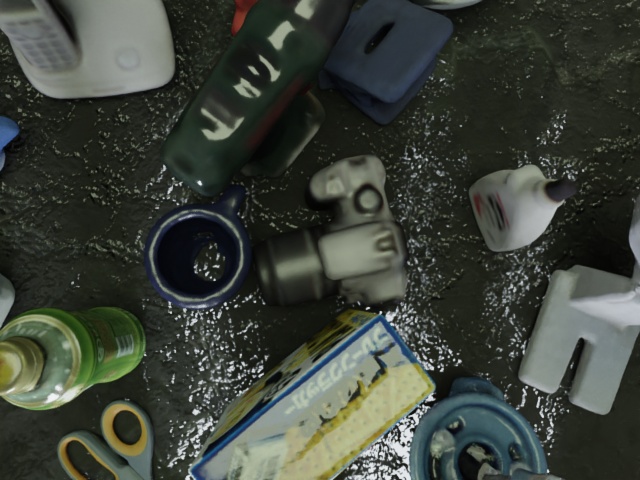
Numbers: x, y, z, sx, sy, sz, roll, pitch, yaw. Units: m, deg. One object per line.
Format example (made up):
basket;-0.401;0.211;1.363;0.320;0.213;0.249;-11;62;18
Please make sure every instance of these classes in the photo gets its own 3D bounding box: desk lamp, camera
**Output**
desk lamp;0.288;0.058;0.488;0.118;0.213;0.203;22;83;0
camera;0.005;0.002;0.534;0.137;0.100;0.143;-13;85;-4

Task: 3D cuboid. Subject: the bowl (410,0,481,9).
bowl;0.122;-0.304;0.585;0.167;0.074;0.167;0;84;-3

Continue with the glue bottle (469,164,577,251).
glue bottle;0.182;-0.033;0.512;0.037;0.173;0.078;-22;86;-5

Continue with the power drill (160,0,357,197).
power drill;-0.038;-0.131;0.491;0.075;0.208;0.230;37;84;1

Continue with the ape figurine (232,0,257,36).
ape figurine;-0.060;-0.235;0.559;0.076;0.092;0.078;36;84;1

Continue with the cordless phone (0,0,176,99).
cordless phone;-0.213;-0.199;0.500;0.147;0.185;0.094;-10;85;-4

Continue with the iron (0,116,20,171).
iron;-0.410;-0.061;0.497;0.258;0.141;0.118;-41;88;-6

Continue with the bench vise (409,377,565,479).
bench vise;0.131;0.225;0.459;0.121;0.219;0.207;6;84;-2

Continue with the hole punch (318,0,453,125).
hole punch;0.060;-0.183;0.561;0.101;0.091;0.109;38;84;1

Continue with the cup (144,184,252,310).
cup;-0.100;0.006;0.531;0.091;0.095;0.118;28;83;0
